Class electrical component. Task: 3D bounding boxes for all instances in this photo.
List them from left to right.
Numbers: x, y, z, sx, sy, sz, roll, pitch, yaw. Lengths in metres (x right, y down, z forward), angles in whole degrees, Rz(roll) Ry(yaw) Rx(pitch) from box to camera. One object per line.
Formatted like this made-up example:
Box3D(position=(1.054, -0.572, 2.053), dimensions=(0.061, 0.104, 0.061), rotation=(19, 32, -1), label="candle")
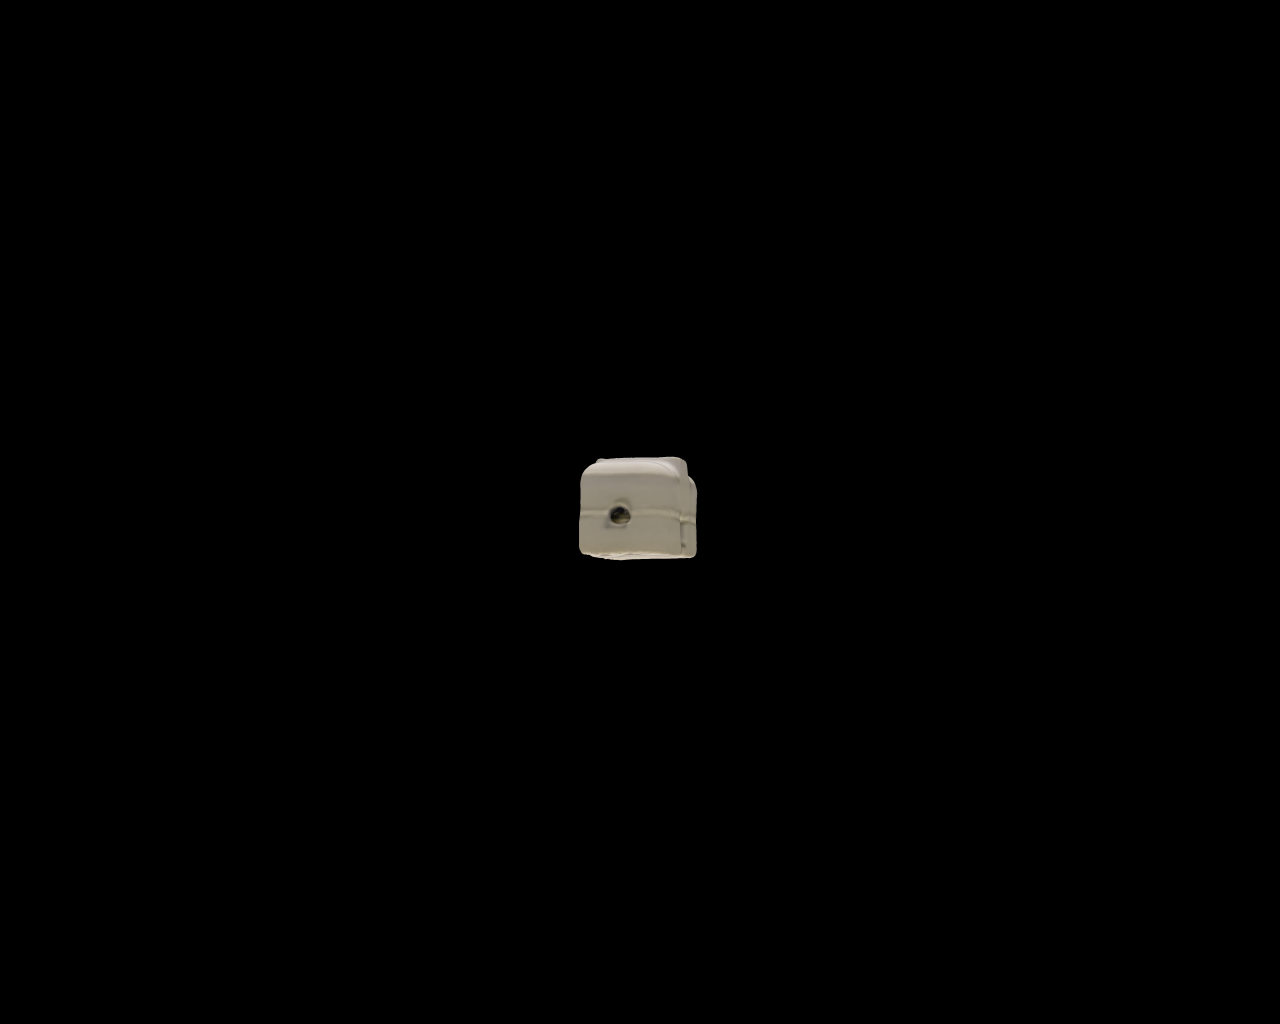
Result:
Box3D(position=(0.001, -0.003, 0.650), dimensions=(0.054, 0.059, 0.095), rotation=(-1, -5, 15), label="electrical component")
